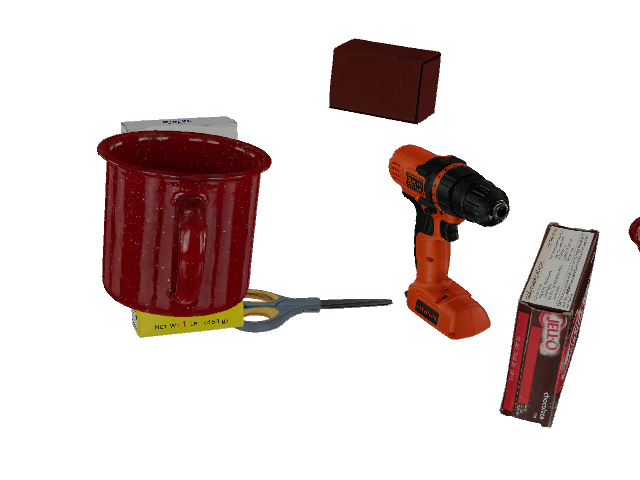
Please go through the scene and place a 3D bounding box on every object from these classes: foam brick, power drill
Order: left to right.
[{"bbox_3d":[0.052,-0.130,0.869,0.078,0.051,0.052,13,23,20],"label":"foam brick"},{"bbox_3d":[0.137,0.004,1.112,0.057,0.188,0.185,-15,26,-21],"label":"power drill"}]

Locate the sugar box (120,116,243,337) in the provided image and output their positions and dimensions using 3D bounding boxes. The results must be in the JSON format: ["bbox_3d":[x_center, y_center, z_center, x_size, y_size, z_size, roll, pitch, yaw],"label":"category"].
[{"bbox_3d":[-0.114,-0.012,0.890,0.093,0.176,0.048,-6,16,-16],"label":"sugar box"}]

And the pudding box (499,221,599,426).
[{"bbox_3d":[0.152,0.053,0.704,0.039,0.090,0.113,13,32,14],"label":"pudding box"}]

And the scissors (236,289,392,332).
[{"bbox_3d":[-0.017,0.080,1.194,0.201,0.016,0.096,5,23,-1],"label":"scissors"}]

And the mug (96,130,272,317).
[{"bbox_3d":[-0.074,-0.006,0.572,0.093,0.081,0.117,1,19,-15],"label":"mug"}]

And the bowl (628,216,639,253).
[{"bbox_3d":[0.405,0.016,1.117,0.162,0.055,0.162,-3,23,1],"label":"bowl"}]
